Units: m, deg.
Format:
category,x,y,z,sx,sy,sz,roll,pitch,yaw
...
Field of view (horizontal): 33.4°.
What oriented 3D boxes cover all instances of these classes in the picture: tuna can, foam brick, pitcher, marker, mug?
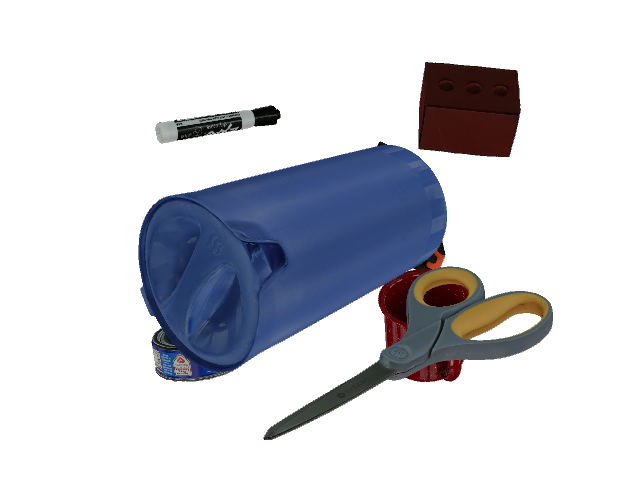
category,x,y,z,sx,sy,sz,roll,pitch,yaw
tuna can,-0.117,0.102,1.015,0.086,0.034,0.086,-6,16,2
foam brick,0.120,-0.106,0.867,0.078,0.053,0.051,5,-40,1
pitcher,-0.019,0.003,0.849,0.149,0.145,0.242,34,37,32
marker,-0.093,-0.109,0.994,0.120,0.020,0.020,-13,5,-24
mug,0.111,0.095,1.077,0.093,0.081,0.117,-18,38,-16

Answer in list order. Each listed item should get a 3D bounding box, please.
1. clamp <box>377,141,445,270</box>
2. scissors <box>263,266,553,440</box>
category,x,y,z,sx,sy,sz,roll,pitch,yaw
clamp,0.065,-0.034,1.267,0.164,0.036,0.210,-16,51,-29
scissors,0.041,0.058,0.618,0.201,0.016,0.096,-14,32,-22
